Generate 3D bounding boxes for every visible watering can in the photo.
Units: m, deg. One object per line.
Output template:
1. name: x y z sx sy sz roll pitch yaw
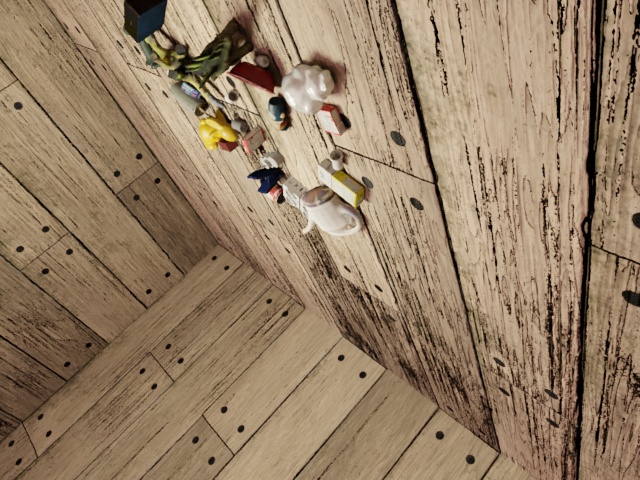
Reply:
1. watering can: 0.006 -0.098 1.941 0.346 0.106 0.221 -3 131 46

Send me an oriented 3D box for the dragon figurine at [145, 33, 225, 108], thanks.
1. dragon figurine: -0.543 -0.677 2.034 0.405 0.122 0.246 46 -178 -25

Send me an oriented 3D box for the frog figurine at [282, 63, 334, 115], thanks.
1. frog figurine: -0.028 -0.401 1.374 0.161 0.123 0.135 39 145 58
